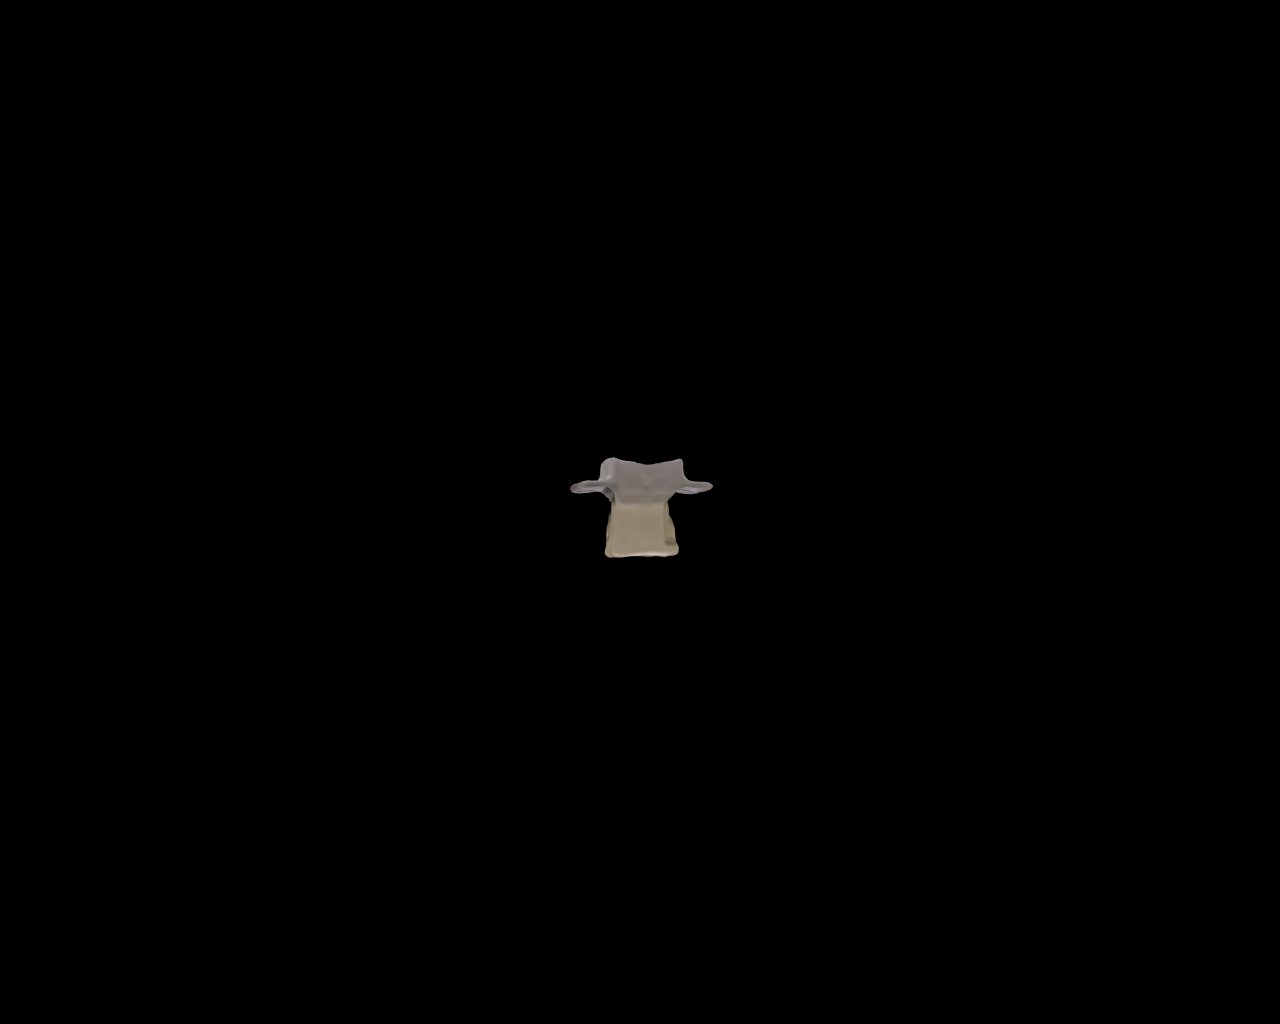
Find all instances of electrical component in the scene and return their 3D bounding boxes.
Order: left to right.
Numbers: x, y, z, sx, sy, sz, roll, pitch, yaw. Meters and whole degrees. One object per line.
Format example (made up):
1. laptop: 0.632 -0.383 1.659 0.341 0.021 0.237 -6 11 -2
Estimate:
1. electrical component: 0.001 -0.003 0.650 0.081 0.063 0.042 1 -4 -11
